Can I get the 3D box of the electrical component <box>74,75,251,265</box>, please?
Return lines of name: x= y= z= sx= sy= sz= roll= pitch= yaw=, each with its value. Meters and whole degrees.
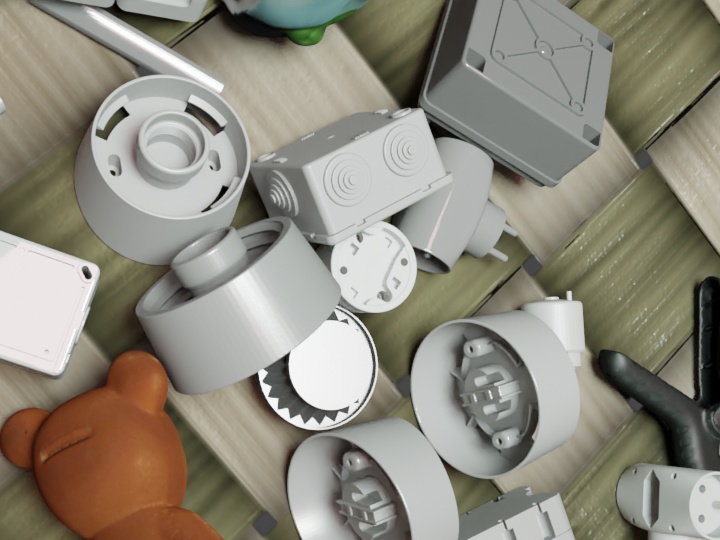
electrical component: x=-0.113 y=-0.060 z=0.623 sx=0.099 sy=0.064 sz=0.099 roll=7 pitch=68 yaw=-18

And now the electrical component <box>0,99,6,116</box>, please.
electrical component: x=-0.232 y=-0.097 z=0.539 sx=0.056 sy=0.050 sz=0.089 roll=-41 pitch=102 yaw=-23

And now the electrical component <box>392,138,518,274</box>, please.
electrical component: x=0.067 y=-0.033 z=0.692 sx=0.079 sy=0.043 sz=0.077 roll=28 pitch=74 yaw=-18

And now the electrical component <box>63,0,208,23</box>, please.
electrical component: x=-0.157 y=-0.201 z=0.603 sx=0.150 sy=0.062 sz=0.089 roll=5 pitch=69 yaw=-22

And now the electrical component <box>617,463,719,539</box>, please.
electrical component: x=0.210 y=0.170 z=0.711 sx=0.043 sy=0.077 sz=0.079 roll=7 pitch=82 yaw=-22

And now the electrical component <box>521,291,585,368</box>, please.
electrical component: x=0.128 y=0.053 z=0.710 sx=0.040 sy=0.040 sz=0.078 roll=0 pitch=84 yaw=-22

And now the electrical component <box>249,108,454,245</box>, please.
electrical component: x=-0.008 y=-0.058 z=0.635 sx=0.100 sy=0.100 sz=0.048 roll=-29 pitch=108 yaw=-23

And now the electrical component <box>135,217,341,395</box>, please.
electrical component: x=-0.072 y=0.012 z=0.590 sx=0.108 sy=0.108 sz=0.060 roll=-37 pitch=109 yaw=-22

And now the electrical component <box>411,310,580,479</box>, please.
electrical component: x=0.084 y=0.074 z=0.661 sx=0.064 sy=0.099 sz=0.099 roll=-14 pitch=90 yaw=-30

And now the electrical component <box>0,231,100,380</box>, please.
electrical component: x=-0.194 y=0.015 z=0.574 sx=0.096 sy=0.061 sz=0.061 roll=20 pitch=77 yaw=-11

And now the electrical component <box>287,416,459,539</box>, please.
electrical component: x=0.009 y=0.135 z=0.624 sx=0.064 sy=0.099 sz=0.099 roll=-16 pitch=90 yaw=-29

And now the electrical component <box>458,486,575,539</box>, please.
electrical component: x=0.087 y=0.181 z=0.673 sx=0.089 sy=0.050 sz=0.055 roll=-20 pitch=92 yaw=-23

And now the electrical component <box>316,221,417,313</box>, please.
electrical component: x=0.000 y=0.000 z=0.659 sx=0.055 sy=0.047 sz=0.055 roll=3 pitch=83 yaw=-22

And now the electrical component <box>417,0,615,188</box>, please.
electrical component: x=0.102 y=-0.126 z=0.692 sx=0.109 sy=0.056 sz=0.108 roll=29 pitch=52 yaw=-17
